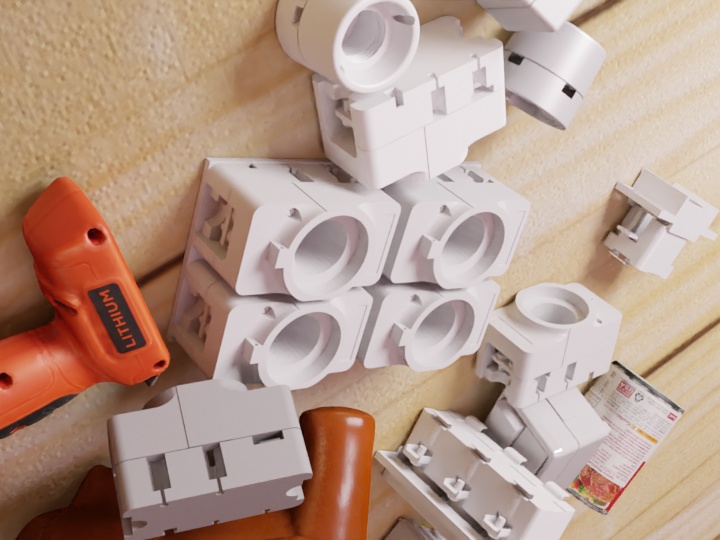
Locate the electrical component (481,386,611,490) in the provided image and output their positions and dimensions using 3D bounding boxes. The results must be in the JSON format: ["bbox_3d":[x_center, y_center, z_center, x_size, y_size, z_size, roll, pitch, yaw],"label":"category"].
[{"bbox_3d":[0.122,0.125,0.768,0.061,0.061,0.096,-17,147,-30],"label":"electrical component"}]

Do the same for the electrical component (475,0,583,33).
[{"bbox_3d":[0.074,-0.162,0.538,0.077,0.066,0.047,39,92,-19],"label":"electrical component"}]

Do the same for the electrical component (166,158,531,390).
[{"bbox_3d":[0.000,0.000,0.590,0.186,0.060,0.105,-4,121,-38],"label":"electrical component"}]

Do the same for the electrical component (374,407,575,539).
[{"bbox_3d":[0.079,0.148,0.717,0.079,0.121,0.063,15,107,-44],"label":"electrical component"}]

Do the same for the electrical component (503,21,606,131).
[{"bbox_3d":[0.104,-0.112,0.601,0.055,0.055,0.047,27,97,-47],"label":"electrical component"}]

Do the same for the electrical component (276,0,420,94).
[{"bbox_3d":[-0.005,-0.115,0.513,0.055,0.047,0.055,-21,131,-27],"label":"electrical component"}]

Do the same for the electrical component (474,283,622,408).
[{"bbox_3d":[0.130,0.047,0.738,0.089,0.050,0.055,-17,129,-30],"label":"electrical component"}]

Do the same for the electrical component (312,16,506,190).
[{"bbox_3d":[0.027,-0.084,0.559,0.089,0.050,0.055,-28,133,-21],"label":"electrical component"}]

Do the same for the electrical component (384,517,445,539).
[{"bbox_3d":[0.042,0.233,0.792,0.096,0.061,0.062,-51,138,2],"label":"electrical component"}]

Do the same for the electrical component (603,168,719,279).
[{"bbox_3d":[0.209,-0.030,0.755,0.081,0.042,0.063,14,113,-44],"label":"electrical component"}]

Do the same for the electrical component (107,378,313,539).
[{"bbox_3d":[-0.076,0.090,0.528,0.089,0.055,0.050,-9,151,-16],"label":"electrical component"}]
